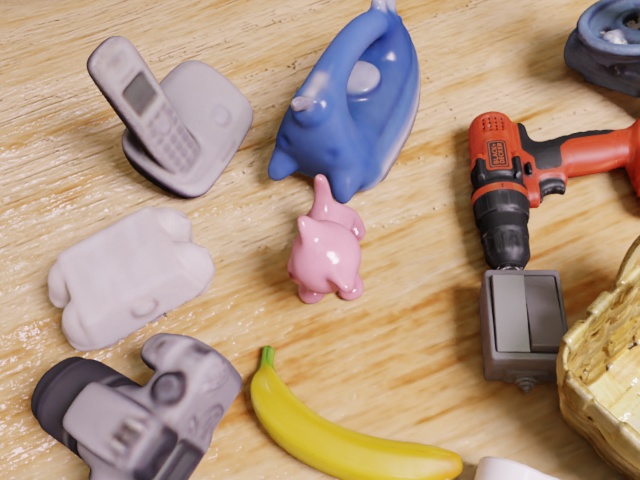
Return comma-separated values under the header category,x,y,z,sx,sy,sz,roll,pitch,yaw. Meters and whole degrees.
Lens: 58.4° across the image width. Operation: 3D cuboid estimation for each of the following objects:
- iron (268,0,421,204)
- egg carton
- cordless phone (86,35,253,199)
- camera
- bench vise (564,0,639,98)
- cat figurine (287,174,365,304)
category,x,y,z,sx,sy,sz,roll,pitch,yaw
iron,0.040,-0.170,0.594,0.118,0.142,0.258,20,64,20
egg carton,-0.179,0.036,0.546,0.150,0.069,0.107,-31,59,-10
cordless phone,-0.150,-0.146,0.584,0.094,0.185,0.148,16,63,19
camera,-0.159,0.132,0.465,0.136,0.101,0.143,23,65,21
bench vise,0.339,-0.205,0.519,0.206,0.220,0.122,28,67,24
cat figurine,0.005,0.002,0.508,0.067,0.118,0.128,-5,58,7
